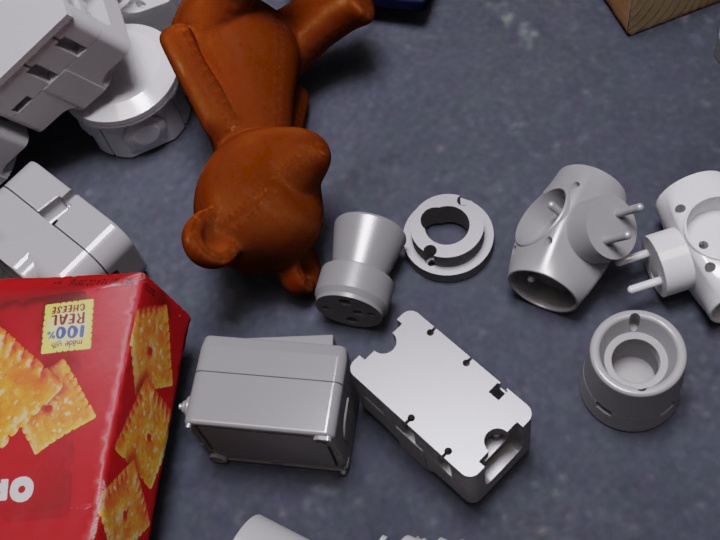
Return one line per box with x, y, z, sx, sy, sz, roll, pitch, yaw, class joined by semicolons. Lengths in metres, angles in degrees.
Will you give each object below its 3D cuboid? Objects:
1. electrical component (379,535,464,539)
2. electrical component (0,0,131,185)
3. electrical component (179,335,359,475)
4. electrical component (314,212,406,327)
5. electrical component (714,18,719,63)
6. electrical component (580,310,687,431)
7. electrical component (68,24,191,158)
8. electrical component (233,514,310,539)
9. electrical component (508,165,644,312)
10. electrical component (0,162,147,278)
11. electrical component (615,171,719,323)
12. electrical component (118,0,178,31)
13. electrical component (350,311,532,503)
0.045;0.156;0.547;0.078;0.040;0.040;20;66;18;electrical component
-0.236;-0.130;0.689;0.186;0.060;0.105;-35;59;22;electrical component
-0.052;0.071;0.594;0.096;0.061;0.061;4;63;10;electrical component
0.000;0.000;0.634;0.045;0.045;0.055;9;64;13;electrical component
0.259;-0.150;0.672;0.058;0.057;0.078;-25;61;-6;electrical component
0.148;0.054;0.583;0.055;0.047;0.055;-3;62;6;electrical component
-0.155;-0.119;0.716;0.080;0.051;0.080;-3;62;6;electrical component
-0.037;0.176;0.545;0.077;0.044;0.079;22;67;19;electrical component
0.129;-0.021;0.612;0.044;0.079;0.077;37;67;-19;electrical component
-0.188;-0.014;0.663;0.095;0.053;0.059;35;72;23;electrical component
0.187;-0.008;0.612;0.079;0.044;0.077;-18;60;0;electrical component
-0.172;-0.177;0.747;0.089;0.055;0.050;-20;61;-3;electrical component
0.044;0.075;0.581;0.050;0.055;0.089;-43;65;-15;electrical component
